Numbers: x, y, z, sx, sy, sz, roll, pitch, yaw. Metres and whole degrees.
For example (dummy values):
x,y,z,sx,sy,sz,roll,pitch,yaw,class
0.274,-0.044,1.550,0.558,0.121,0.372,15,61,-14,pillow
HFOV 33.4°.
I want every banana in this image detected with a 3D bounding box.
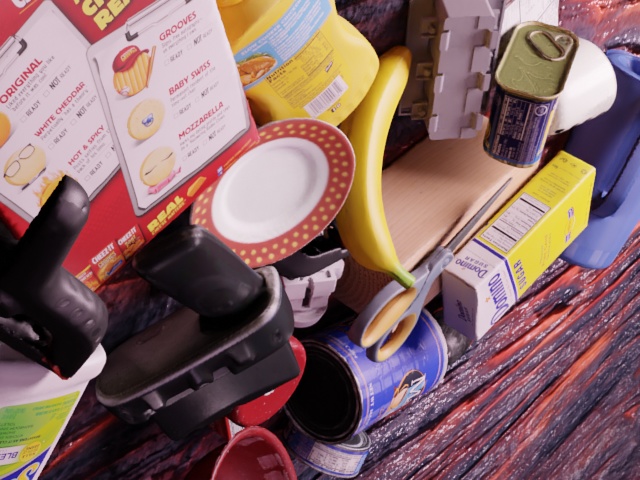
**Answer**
x,y,z,sx,sy,sz,roll,pitch,yaw,class
0.041,-0.062,0.836,0.069,0.037,0.198,8,79,-42,banana

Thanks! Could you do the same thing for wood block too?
x,y,z,sx,sy,sz,roll,pitch,yaw,class
0.100,-0.021,0.973,0.205,0.091,0.090,-39,148,-30,wood block

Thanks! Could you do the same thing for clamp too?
x,y,z,sx,sy,sz,roll,pitch,yaw,class
-0.029,-0.019,0.819,0.171,0.039,0.120,-3,126,-46,clamp
-0.173,0.014,0.545,0.210,0.165,0.036,85,23,-61,clamp

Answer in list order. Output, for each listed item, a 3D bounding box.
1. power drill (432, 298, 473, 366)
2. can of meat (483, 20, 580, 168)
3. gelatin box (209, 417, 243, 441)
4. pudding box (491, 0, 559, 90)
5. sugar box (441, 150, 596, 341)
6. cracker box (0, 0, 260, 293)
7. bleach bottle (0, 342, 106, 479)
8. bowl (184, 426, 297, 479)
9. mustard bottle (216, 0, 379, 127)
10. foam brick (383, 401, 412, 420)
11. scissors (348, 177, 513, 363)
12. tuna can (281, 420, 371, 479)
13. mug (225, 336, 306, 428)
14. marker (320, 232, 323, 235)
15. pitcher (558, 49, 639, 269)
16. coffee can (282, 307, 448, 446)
x,y,z,sx,sy,sz,roll,pitch,yaw,class
0.167,0.034,1.126,0.188,0.057,0.184,-65,173,18,power drill
0.180,-0.125,0.921,0.084,0.057,0.102,95,17,-47,can of meat
-0.062,0.123,0.935,0.089,0.030,0.073,-40,149,-28,gelatin box
0.170,-0.200,0.954,0.113,0.039,0.090,-46,150,-21,pudding box
0.184,0.006,0.986,0.176,0.048,0.093,-45,150,-22,sugar box
-0.130,-0.083,0.575,0.164,0.072,0.213,-45,149,-18,cracker box
-0.230,0.165,0.686,0.102,0.068,0.251,-1,122,-56,bleach bottle
-0.071,0.226,0.823,0.161,0.055,0.162,-5,90,-65,bowl
-0.031,-0.134,0.686,0.096,0.058,0.191,-41,151,4,mustard bottle
0.071,0.141,1.136,0.051,0.053,0.078,-28,139,-41,foam brick
0.096,0.032,0.907,0.201,0.016,0.096,-39,149,-26,scissors
0.007,0.198,1.059,0.086,0.086,0.034,5,114,-58,tuna can
-0.065,0.086,0.836,0.093,0.082,0.117,-36,146,-33,mug
-0.006,0.001,0.907,0.020,0.020,0.121,-40,148,-28,marker
0.341,-0.086,1.239,0.148,0.145,0.243,-2,125,-39,pitcher
0.041,0.122,1.017,0.140,0.103,0.103,-20,135,-47,coffee can
